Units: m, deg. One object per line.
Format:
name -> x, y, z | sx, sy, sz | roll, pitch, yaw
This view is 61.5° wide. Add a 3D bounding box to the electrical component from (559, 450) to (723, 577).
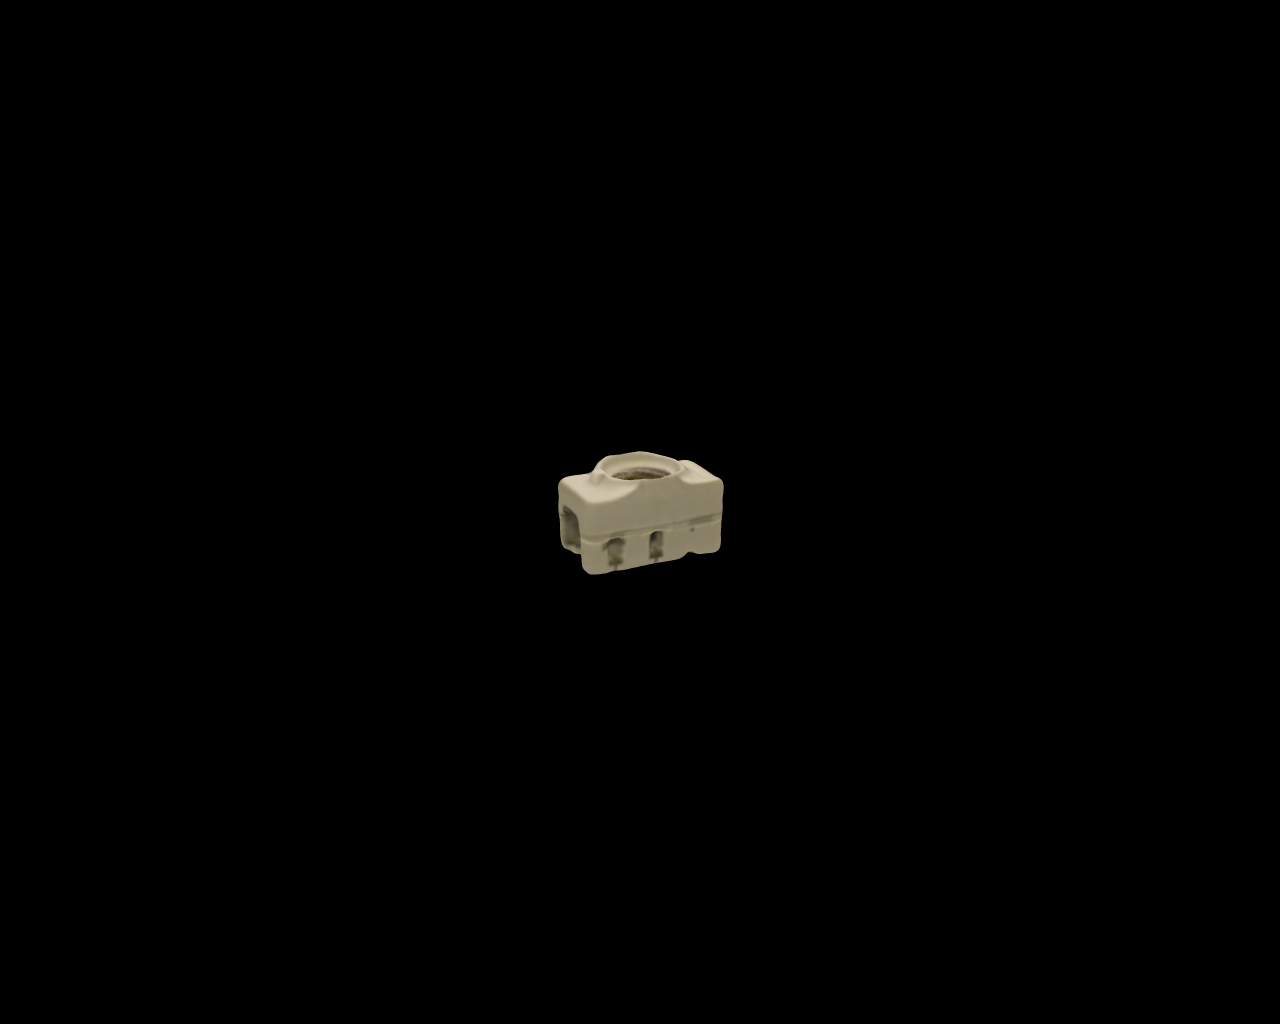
electrical component -> 0.001, -0.003, 0.650 | 0.090, 0.055, 0.050 | -10, 24, -22
